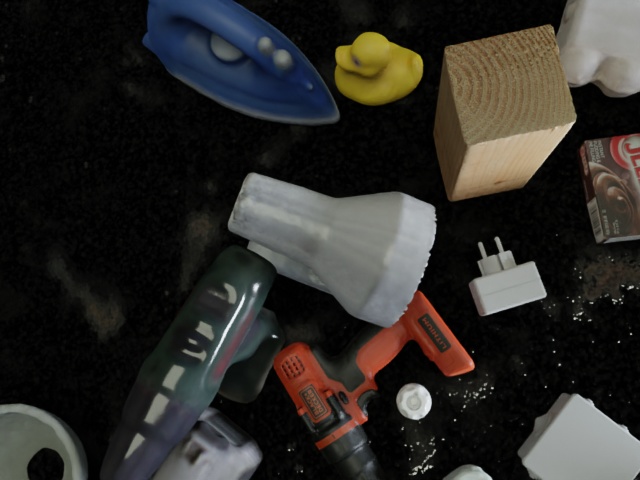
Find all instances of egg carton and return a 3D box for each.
[{"bbox_3d":[0.319,-0.234,0.630,0.107,0.069,0.150,16,83,10],"label":"egg carton"}]

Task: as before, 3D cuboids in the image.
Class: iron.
[{"bbox_3d":[-0.093,-0.222,0.649,0.258,0.141,0.119,31,86,12],"label":"iron"}]

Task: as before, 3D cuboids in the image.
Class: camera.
[{"bbox_3d":[-0.156,0.243,0.604,0.143,0.101,0.137,34,87,12],"label":"camera"}]

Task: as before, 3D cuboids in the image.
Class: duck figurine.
[{"bbox_3d":[0.065,-0.203,0.652,0.104,0.086,0.077,1,81,8],"label":"duck figurine"}]

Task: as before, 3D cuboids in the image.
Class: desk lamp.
[{"bbox_3d":[0.005,0.002,0.562,0.203,0.214,0.118,19,84,11],"label":"desk lamp"}]

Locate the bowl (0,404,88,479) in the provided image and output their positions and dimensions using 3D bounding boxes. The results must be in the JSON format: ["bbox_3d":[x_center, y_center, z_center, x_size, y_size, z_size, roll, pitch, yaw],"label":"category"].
[{"bbox_3d":[-0.325,0.264,0.637,0.167,0.075,0.167,-1,81,8],"label":"bowl"}]

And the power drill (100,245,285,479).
[{"bbox_3d":[-0.105,0.121,0.561,0.075,0.208,0.230,25,85,11],"label":"power drill"}]
